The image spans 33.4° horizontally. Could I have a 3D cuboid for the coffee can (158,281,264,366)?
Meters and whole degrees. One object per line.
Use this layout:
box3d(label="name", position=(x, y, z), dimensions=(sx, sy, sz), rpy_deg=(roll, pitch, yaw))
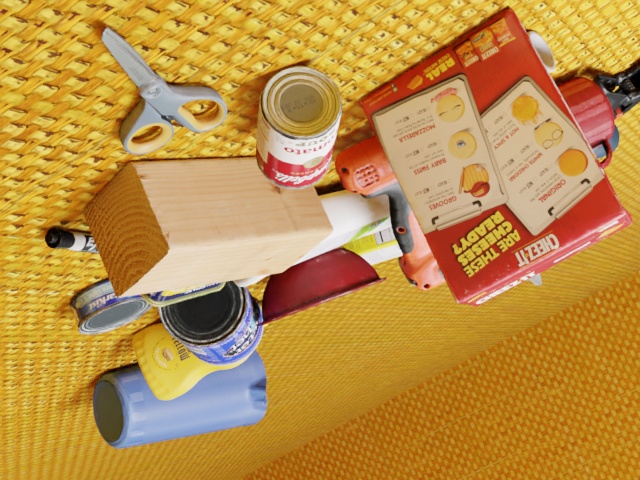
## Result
box3d(label="coffee can", position=(-0.126, 0.087, 1.258), dimensions=(0.103, 0.103, 0.140), rpy_deg=(-24, 164, -2))

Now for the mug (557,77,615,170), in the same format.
box3d(label="mug", position=(0.275, -0.121, 1.174), dimensions=(0.081, 0.117, 0.093), rpy_deg=(-26, 152, -15))

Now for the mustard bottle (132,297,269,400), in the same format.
box3d(label="mustard bottle", position=(-0.140, 0.124, 1.367), dimensions=(0.192, 0.096, 0.058), rpy_deg=(-28, 164, 10))

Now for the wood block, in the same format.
box3d(label="wood block", position=(-0.099, -0.017, 0.984), dimensions=(0.205, 0.091, 0.090), rpy_deg=(-7, 156, -47))

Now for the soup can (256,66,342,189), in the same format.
box3d(label="soup can", position=(-0.019, -0.094, 0.898), dimensions=(0.068, 0.068, 0.102), rpy_deg=(-21, 163, -13))

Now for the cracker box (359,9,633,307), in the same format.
box3d(label="cracker box", position=(0.155, -0.071, 0.959), dimensions=(0.164, 0.214, 0.072), rpy_deg=(-30, 163, 18))

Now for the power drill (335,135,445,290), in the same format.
box3d(label="power drill", position=(0.125, -0.051, 1.101), dimensions=(0.184, 0.057, 0.187), rpy_deg=(-24, 122, 1))

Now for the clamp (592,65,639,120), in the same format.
box3d(label="clamp", position=(0.368, -0.183, 1.244), dimensions=(0.120, 0.039, 0.171), rpy_deg=(-21, 171, 7))

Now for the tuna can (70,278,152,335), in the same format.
box3d(label="tuna can", position=(-0.230, 0.071, 1.174), dimensions=(0.086, 0.034, 0.086), rpy_deg=(-23, 164, -7))

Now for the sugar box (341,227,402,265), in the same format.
box3d(label="sugar box", position=(0.102, -0.008, 1.351), dimensions=(0.176, 0.048, 0.093), rpy_deg=(-20, 167, 13))

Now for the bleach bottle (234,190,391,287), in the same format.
box3d(label="bleach bottle", position=(0.016, -0.021, 1.200), dimensions=(0.250, 0.068, 0.103), rpy_deg=(-18, 170, -34))

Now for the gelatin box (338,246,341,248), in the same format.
box3d(label="gelatin box", position=(-0.008, 0.002, 1.289), dimensions=(0.089, 0.030, 0.073), rpy_deg=(-25, 166, 3))

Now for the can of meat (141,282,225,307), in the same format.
box3d(label="can of meat", position=(-0.133, 0.019, 1.112), dimensions=(0.101, 0.057, 0.084), rpy_deg=(-15, 160, -33))

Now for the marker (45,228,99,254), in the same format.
box3d(label="marker", position=(-0.216, 0.003, 1.002), dimensions=(0.020, 0.020, 0.121), rpy_deg=(-30, 163, 19))

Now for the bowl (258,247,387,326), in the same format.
box3d(label="bowl", position=(-0.006, 0.049, 1.256), dimensions=(0.162, 0.055, 0.162), rpy_deg=(-20, 177, -1))

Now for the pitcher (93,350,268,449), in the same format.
box3d(label="pitcher", position=(-0.211, 0.229, 1.575), dimensions=(0.242, 0.145, 0.149), rpy_deg=(-7, 144, -40))

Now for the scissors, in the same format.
box3d(label="scissors", position=(-0.137, -0.102, 0.786), dimensions=(0.096, 0.016, 0.201), rpy_deg=(-30, 163, 17))
